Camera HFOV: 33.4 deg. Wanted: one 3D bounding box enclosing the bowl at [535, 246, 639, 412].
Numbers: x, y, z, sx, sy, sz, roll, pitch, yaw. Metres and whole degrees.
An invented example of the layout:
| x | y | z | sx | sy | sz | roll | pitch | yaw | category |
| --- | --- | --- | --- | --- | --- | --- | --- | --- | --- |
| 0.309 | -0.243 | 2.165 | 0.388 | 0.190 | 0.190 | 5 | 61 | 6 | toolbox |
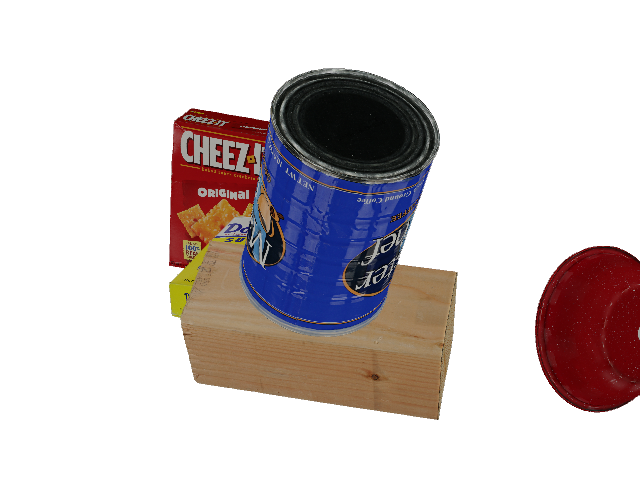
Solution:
| x | y | z | sx | sy | sz | roll | pitch | yaw | category |
| --- | --- | --- | --- | --- | --- | --- | --- | --- | --- |
| 0.283 | 0.086 | 1.008 | 0.161 | 0.162 | 0.055 | 0 | 0 | -27 | bowl |

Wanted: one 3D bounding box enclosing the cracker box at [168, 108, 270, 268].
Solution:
| x | y | z | sx | sy | sz | roll | pitch | yaw | category |
| --- | --- | --- | --- | --- | --- | --- | --- | --- | --- |
| -0.117 | -0.056 | 1.442 | 0.164 | 0.214 | 0.072 | 11 | 25 | 13 | cracker box |

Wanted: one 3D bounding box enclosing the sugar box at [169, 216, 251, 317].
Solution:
| x | y | z | sx | sy | sz | roll | pitch | yaw | category |
| --- | --- | --- | --- | --- | --- | --- | --- | --- | --- |
| -0.082 | 0.028 | 1.139 | 0.093 | 0.048 | 0.176 | 7 | 29 | 16 | sugar box |

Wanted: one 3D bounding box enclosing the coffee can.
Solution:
| x | y | z | sx | sy | sz | roll | pitch | yaw | category |
| --- | --- | --- | --- | --- | --- | --- | --- | --- | --- |
| 0.008 | -0.022 | 0.675 | 0.102 | 0.103 | 0.140 | 0 | -44 | -15 | coffee can |

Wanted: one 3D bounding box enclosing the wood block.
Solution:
| x | y | z | sx | sy | sz | roll | pitch | yaw | category |
| --- | --- | --- | --- | --- | --- | --- | --- | --- | --- |
| 0.002 | 0.073 | 0.872 | 0.206 | 0.090 | 0.091 | 7 | -42 | 11 | wood block |
